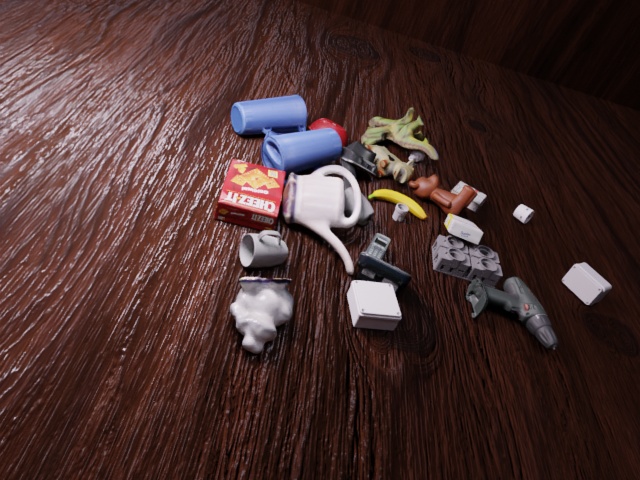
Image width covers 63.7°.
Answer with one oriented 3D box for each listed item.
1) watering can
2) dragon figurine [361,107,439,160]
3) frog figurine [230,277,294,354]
[{"bbox_3d":[0.004,-0.072,1.425,0.224,0.101,0.356,5,58,-2],"label":"watering can"},{"bbox_3d":[0.275,-0.377,1.915,0.242,0.119,0.420,-13,34,4],"label":"dragon figurine"},{"bbox_3d":[-0.126,0.165,1.120,0.137,0.121,0.161,9,74,-27],"label":"frog figurine"}]
